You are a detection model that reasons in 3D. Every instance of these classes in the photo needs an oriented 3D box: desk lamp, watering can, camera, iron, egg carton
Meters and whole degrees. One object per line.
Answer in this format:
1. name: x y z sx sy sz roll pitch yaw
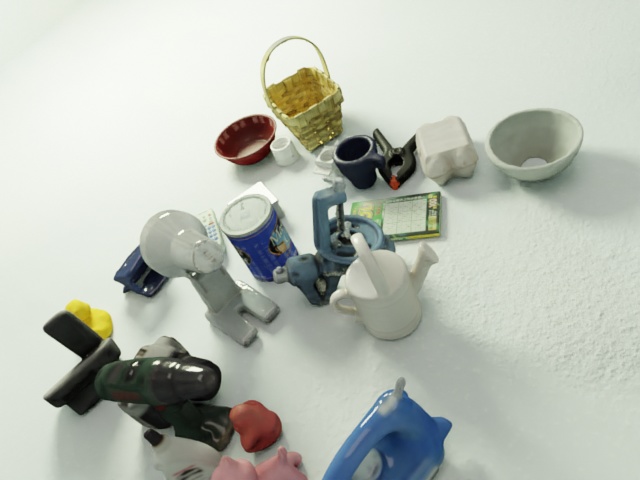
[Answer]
1. desk lamp: -0.198 0.055 1.010 0.202 0.214 0.118 25 64 39
2. watering can: 0.096 0.059 0.886 0.173 0.195 0.100 -39 46 -12
3. camera: -0.245 0.234 0.948 0.136 0.101 0.143 5 53 28
4. iron: 0.052 0.294 0.730 0.118 0.142 0.259 26 65 39
5. egg carton: 0.245 -0.179 1.123 0.107 0.070 0.150 -16 45 10

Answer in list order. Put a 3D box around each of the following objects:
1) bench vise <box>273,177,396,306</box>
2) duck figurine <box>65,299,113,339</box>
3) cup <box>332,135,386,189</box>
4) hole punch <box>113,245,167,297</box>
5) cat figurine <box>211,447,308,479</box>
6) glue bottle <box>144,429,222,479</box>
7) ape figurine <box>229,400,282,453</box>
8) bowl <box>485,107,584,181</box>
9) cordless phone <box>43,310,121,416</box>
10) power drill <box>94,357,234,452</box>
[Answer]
1. bench vise: 0.015 0.009 0.949 0.207 0.220 0.121 -39 46 -12
2. duck figurine: -0.464 0.156 1.130 0.077 0.086 0.104 -40 46 -13
3. cup: 0.091 -0.146 1.145 0.117 0.095 0.092 21 61 37
4. hole punch: -0.372 0.052 1.178 0.100 0.091 0.109 11 56 32
5. cat figurine: -0.092 0.325 0.785 0.128 0.118 0.067 -29 45 -3
6. glue bottle: -0.200 0.308 0.810 0.078 0.174 0.037 -30 45 -3
7. ape figurine: -0.104 0.272 0.856 0.076 0.092 0.078 -2 50 23
8. bowl: 0.388 -0.161 1.038 0.167 0.075 0.167 -13 46 14
9. cordless phone: -0.443 0.208 1.002 0.093 0.185 0.148 27 65 40
10. power drill: -0.210 0.239 0.852 0.229 0.209 0.075 -1 50 24
